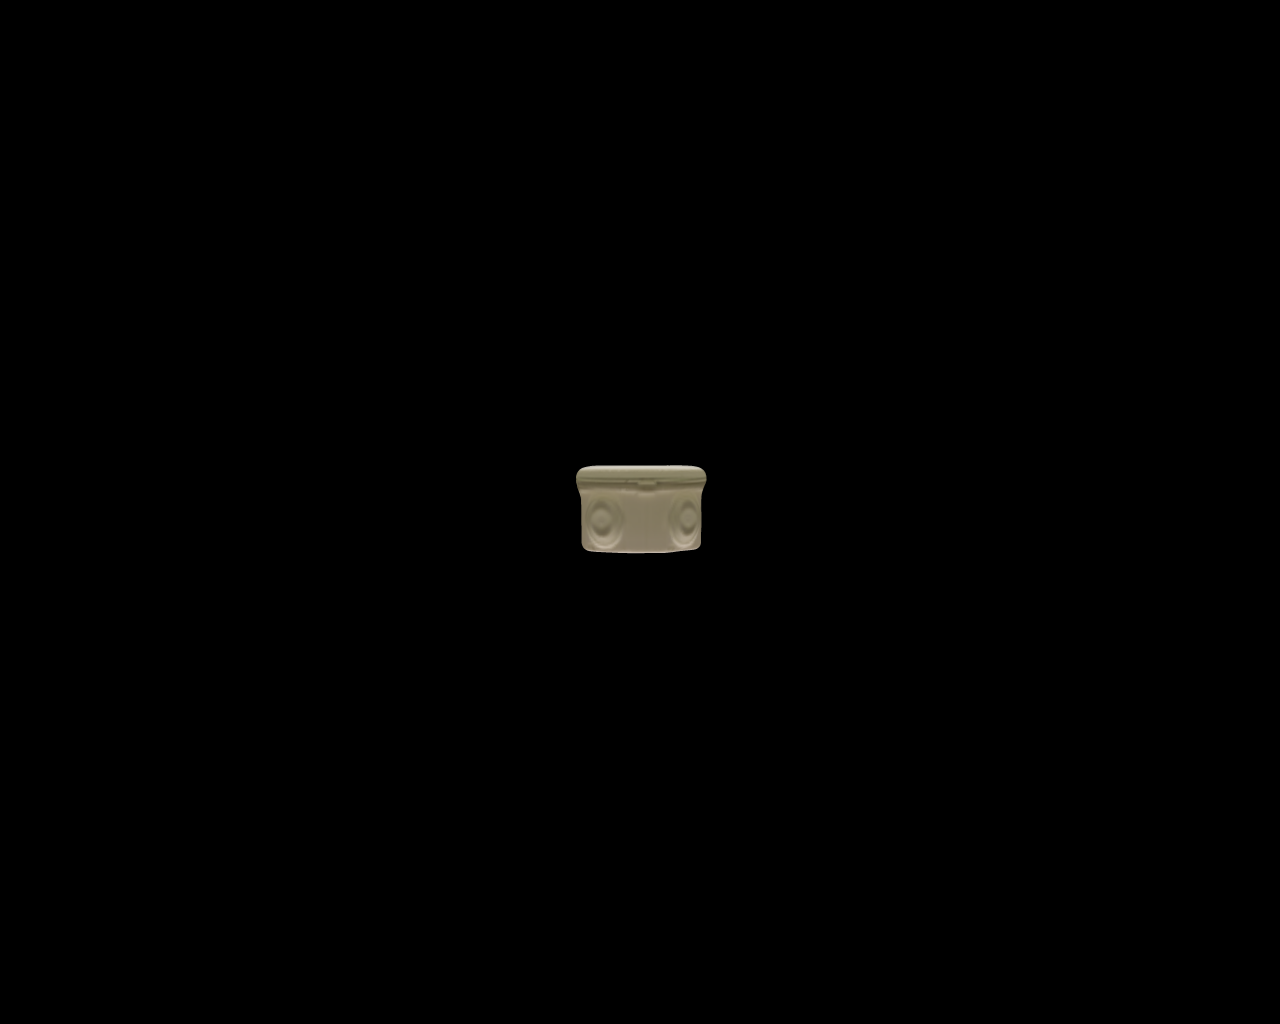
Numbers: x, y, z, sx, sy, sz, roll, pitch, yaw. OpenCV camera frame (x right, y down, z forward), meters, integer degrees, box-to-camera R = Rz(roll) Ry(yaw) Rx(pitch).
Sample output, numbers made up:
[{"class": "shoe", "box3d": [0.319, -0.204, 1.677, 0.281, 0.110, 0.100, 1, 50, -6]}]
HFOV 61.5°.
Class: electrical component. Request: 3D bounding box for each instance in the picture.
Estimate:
[{"class": "electrical component", "box3d": [0.001, -0.003, 0.650, 0.080, 0.051, 0.080, 0, 2, 0]}]
